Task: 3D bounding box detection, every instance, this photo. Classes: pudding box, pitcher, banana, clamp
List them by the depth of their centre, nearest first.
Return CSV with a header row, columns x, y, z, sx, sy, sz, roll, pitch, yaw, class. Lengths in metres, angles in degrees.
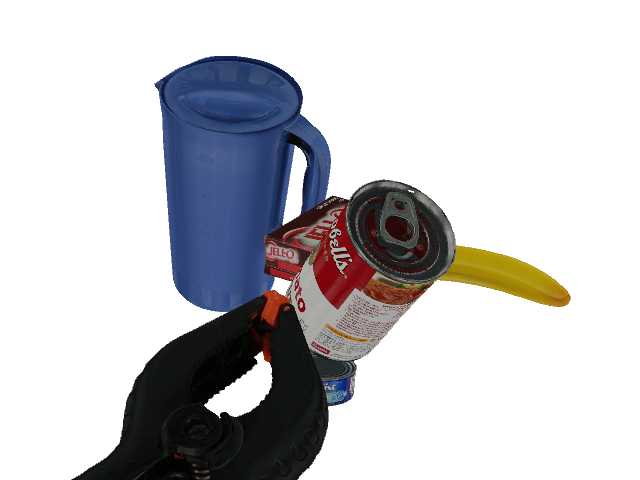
x,y,z,sx,sy,sz,roll,pitch,yaw,class
-0.037,0.088,0.393,0.120,0.039,0.171,24,49,17,clamp
0.020,0.004,0.863,0.090,0.039,0.113,17,25,25,pudding box
-0.083,-0.045,1.050,0.144,0.243,0.149,-7,41,-16,pitcher
0.156,0.035,1.098,0.198,0.037,0.069,7,37,10,banana

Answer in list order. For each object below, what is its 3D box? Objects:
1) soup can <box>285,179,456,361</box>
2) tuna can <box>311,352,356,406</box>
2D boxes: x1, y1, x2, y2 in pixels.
x,y,z,sx,sy,sz,roll,pitch,yaw,class
0.027,0.020,0.631,0.068,0.068,0.102,0,-32,-26,soup can
-0.005,0.147,1.141,0.086,0.034,0.086,4,13,-1,tuna can
